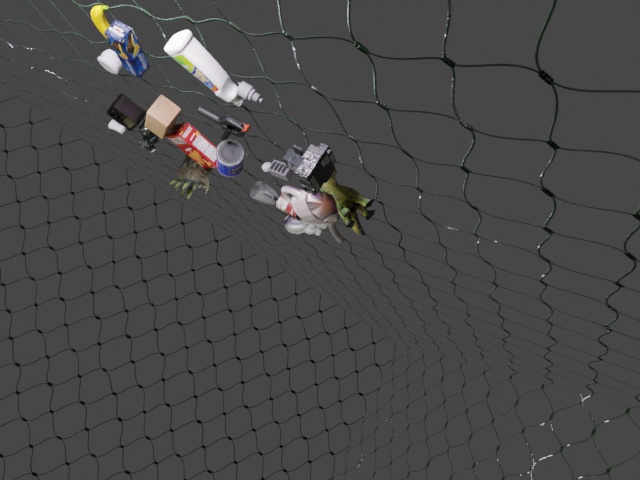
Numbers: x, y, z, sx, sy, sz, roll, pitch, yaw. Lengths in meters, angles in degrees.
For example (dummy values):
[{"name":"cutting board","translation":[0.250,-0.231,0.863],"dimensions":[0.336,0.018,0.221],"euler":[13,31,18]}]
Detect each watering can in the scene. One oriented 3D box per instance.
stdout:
[{"name":"watering can","translation":[0.006,-0.097,1.935],"dimensions":[0.344,0.105,0.224],"euler":[38,164,-21]}]

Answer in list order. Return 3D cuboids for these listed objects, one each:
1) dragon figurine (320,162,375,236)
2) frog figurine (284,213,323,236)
[{"name":"dragon figurine","translation":[0.058,-0.149,1.730],"dimensions":[0.245,0.123,0.403],"euler":[45,169,18]},{"name":"frog figurine","translation":[-0.073,-0.061,2.224],"dimensions":[0.159,0.125,0.135],"euler":[44,145,-3]}]
